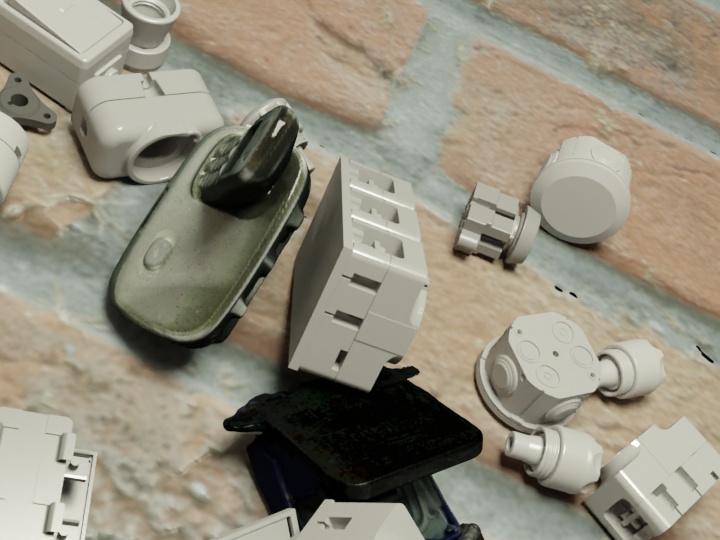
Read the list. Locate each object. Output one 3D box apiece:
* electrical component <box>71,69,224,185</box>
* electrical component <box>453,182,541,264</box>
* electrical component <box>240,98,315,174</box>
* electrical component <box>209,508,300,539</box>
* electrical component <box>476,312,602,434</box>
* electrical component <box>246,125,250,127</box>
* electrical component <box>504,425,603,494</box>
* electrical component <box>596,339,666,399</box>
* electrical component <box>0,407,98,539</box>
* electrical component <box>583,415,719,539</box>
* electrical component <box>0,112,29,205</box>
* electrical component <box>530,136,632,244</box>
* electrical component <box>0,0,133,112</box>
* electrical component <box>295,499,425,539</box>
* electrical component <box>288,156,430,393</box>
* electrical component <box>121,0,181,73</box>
[{"bbox_3d":[-0.149,-0.101,0.767,0.095,0.053,0.059,-12,61,-32],"label":"electrical component"},{"bbox_3d":[0.109,-0.034,0.847,0.055,0.048,0.066,21,48,-1],"label":"electrical component"},{"bbox_3d":[-0.060,-0.095,0.814,0.062,0.048,0.048,50,50,6],"label":"electrical component"},{"bbox_3d":[-0.082,0.179,0.557,0.121,0.063,0.078,-12,91,-44],"label":"electrical component"},{"bbox_3d":[0.128,0.073,0.770,0.080,0.051,0.080,13,51,-16],"label":"electrical component"},{"bbox_3d":[-0.078,-0.058,0.773,0.064,0.042,0.081,16,55,-20],"label":"electrical component"},{"bbox_3d":[0.130,0.126,0.735,0.062,0.043,0.043,17,49,-11],"label":"electrical component"},{"bbox_3d":[0.194,0.076,0.805,0.062,0.043,0.043,-7,58,-29],"label":"electrical component"},{"bbox_3d":[-0.182,0.138,0.560,0.079,0.063,0.121,12,51,-17],"label":"electrical component"},{"bbox_3d":[0.205,0.146,0.751,0.089,0.050,0.055,-27,70,-38],"label":"electrical component"},{"bbox_3d":[-0.249,-0.071,0.696,0.055,0.055,0.047,17,53,-13],"label":"electrical component"},{"bbox_3d":[0.184,-0.066,0.886,0.080,0.080,0.051,29,43,-3],"label":"electrical component"},{"bbox_3d":[-0.212,-0.166,0.782,0.096,0.061,0.061,34,48,2],"label":"electrical component"},{"bbox_3d":[0.016,0.205,0.557,0.089,0.062,0.150,-48,117,-42],"label":"electrical component"},{"bbox_3d":[0.000,0.000,0.703,0.062,0.089,0.150,20,24,-11],"label":"electrical component"},{"bbox_3d":[-0.165,-0.185,0.823,0.045,0.055,0.045,13,50,-17],"label":"electrical component"}]
